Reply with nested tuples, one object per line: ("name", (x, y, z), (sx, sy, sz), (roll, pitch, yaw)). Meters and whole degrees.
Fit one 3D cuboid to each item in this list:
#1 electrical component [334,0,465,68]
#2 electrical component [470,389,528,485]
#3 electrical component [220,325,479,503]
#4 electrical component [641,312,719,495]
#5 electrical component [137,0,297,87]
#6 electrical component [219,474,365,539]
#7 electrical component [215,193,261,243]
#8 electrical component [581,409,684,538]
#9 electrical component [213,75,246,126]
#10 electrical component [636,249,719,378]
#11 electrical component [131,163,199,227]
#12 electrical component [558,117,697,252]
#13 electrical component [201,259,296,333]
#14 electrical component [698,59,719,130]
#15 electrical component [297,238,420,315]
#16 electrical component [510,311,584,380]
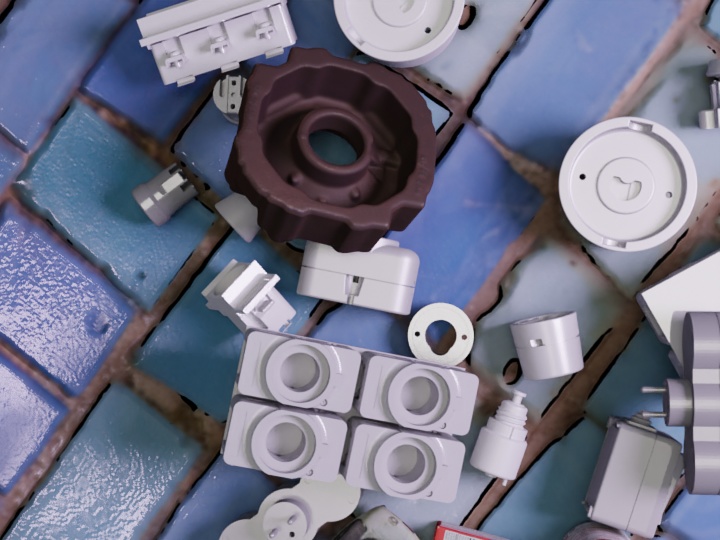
("electrical component", (0.035, -0.223, 0.908), (0.108, 0.060, 0.108), (0, 89, 7))
("electrical component", (0.121, 0.138, 0.898), (0.040, 0.040, 0.078), (19, 91, 7))
("electrical component", (-0.008, 0.115, 0.858), (0.186, 0.060, 0.105), (12, 89, -9))
("electrical component", (0.251, 0.100, 0.816), (0.074, 0.052, 0.138), (0, 88, 7))
("electrical component", (-0.119, -0.205, 0.923), (0.121, 0.078, 0.063), (-16, 109, 6))
("electrical component", (-0.060, 0.209, 0.900), (0.138, 0.074, 0.052), (-37, 85, 4))
("electrical component", (-0.087, -0.061, 0.928), (0.065, 0.044, 0.044), (-42, 84, -1))
("electrical component", (0.226, 0.162, 0.874), (0.061, 0.062, 0.096), (18, 91, 7))
("electrical component", (-0.105, -0.147, 0.929), (0.040, 0.046, 0.040), (0, 88, 7))
("electrical component", (0.332, 0.021, 0.867), (0.186, 0.060, 0.105), (-29, 85, 5))
("electrical component", (-0.170, -0.067, 0.939), (0.046, 0.040, 0.040), (-37, 85, -2))
("electrical component", (0.216, -0.067, 0.882), (0.108, 0.060, 0.108), (0, 88, 7))
("electrical component", (-0.092, 0.028, 0.910), (0.042, 0.081, 0.063), (-49, 113, -19))
("electrical component", (0.311, -0.146, 0.882), (0.066, 0.048, 0.055), (-6, 95, 6))
("electrical component", (0.000, 0.000, 0.909), (0.095, 0.054, 0.059), (11, 90, 7))
("electrical component", (0.156, 0.063, 0.890), (0.055, 0.055, 0.047), (-12, 91, 6))
